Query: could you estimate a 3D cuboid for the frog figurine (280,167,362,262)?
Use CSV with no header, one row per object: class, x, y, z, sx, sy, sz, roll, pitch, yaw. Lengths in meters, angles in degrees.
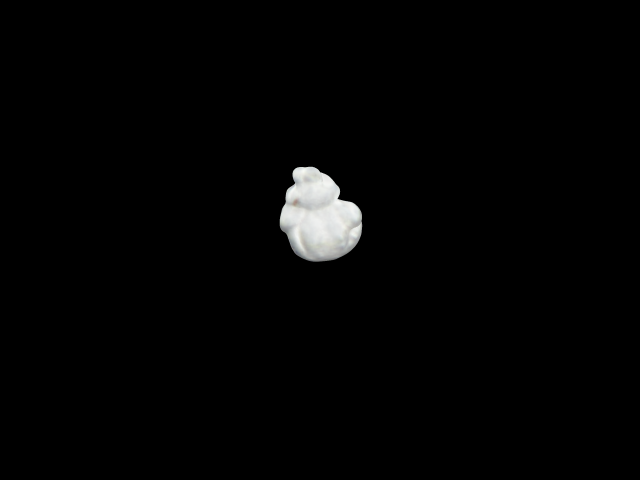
frog figurine,0.003,-0.043,0.850,0.137,0.126,0.155,6,-38,4
